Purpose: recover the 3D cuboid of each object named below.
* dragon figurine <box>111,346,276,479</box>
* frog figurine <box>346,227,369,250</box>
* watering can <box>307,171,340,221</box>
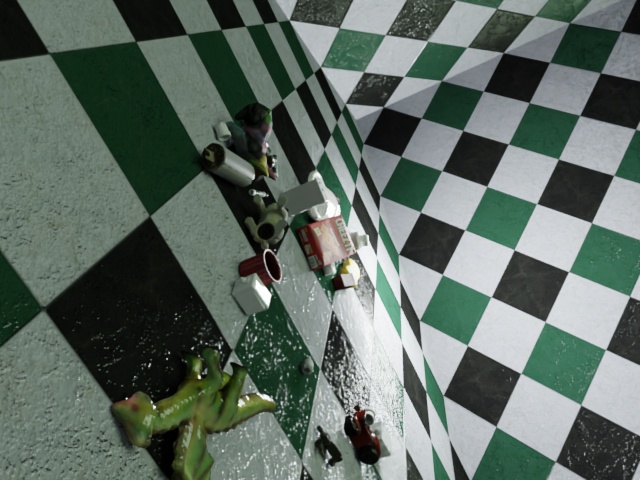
[{"bbox_3d":[-0.200,0.339,0.920,0.403,0.121,0.248,50,41,-43],"label":"dragon figurine"},{"bbox_3d":[0.125,-0.009,2.209,0.135,0.158,0.126,56,19,-36],"label":"frog figurine"},{"bbox_3d":[0.006,-0.105,2.083,0.223,0.103,0.351,21,61,-66],"label":"watering can"}]
